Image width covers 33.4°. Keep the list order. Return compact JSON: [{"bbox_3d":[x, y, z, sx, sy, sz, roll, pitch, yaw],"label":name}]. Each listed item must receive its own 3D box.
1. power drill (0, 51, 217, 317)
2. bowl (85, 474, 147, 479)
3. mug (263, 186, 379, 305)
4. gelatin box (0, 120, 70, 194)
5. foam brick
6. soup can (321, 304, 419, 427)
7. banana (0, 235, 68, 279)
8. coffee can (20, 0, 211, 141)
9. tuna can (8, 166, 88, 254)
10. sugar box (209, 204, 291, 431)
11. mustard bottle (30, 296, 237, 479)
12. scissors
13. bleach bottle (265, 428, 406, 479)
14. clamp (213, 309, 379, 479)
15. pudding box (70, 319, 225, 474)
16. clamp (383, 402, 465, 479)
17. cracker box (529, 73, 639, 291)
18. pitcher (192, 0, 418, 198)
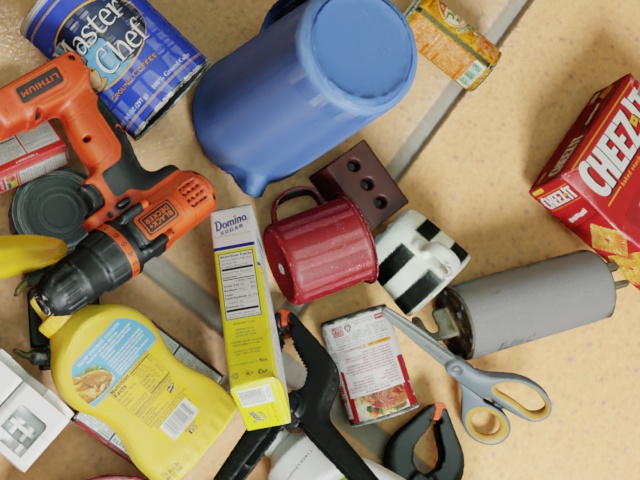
[{"bbox_3d":[-0.203,-0.050,0.890,0.184,0.057,0.187,-40,94,-33],"label":"power drill"},{"bbox_3d":[-0.180,0.281,0.908,0.162,0.055,0.162,4,78,-18],"label":"bowl"},{"bbox_3d":[-0.007,0.001,1.007,0.081,0.093,0.117,-20,71,-16],"label":"mug"},{"bbox_3d":[-0.275,-0.090,0.945,0.073,0.030,0.089,-27,60,-22],"label":"gelatin box"},{"bbox_3d":[0.038,-0.050,1.047,0.053,0.051,0.078,-38,92,-21],"label":"foam brick"},{"bbox_3d":[0.046,0.118,1.008,0.068,0.069,0.102,-15,84,-20],"label":"soup can"},{"bbox_3d":[-0.314,0.029,0.905,0.197,0.070,0.037,-17,113,-15],"label":"banana"},{"bbox_3d":[-0.185,-0.175,0.970,0.140,0.103,0.102,44,70,-6],"label":"coffee can"},{"bbox_3d":[-0.236,-0.023,0.960,0.086,0.034,0.086,4,78,-18],"label":"tuna can"},{"bbox_3d":[-0.063,0.067,0.936,0.048,0.093,0.176,-12,57,-2],"label":"sugar box"},{"bbox_3d":[-0.168,0.111,0.899,0.191,0.058,0.096,45,68,-8],"label":"mustard bottle"},{"bbox_3d":[0.127,0.138,1.027,0.201,0.096,0.016,25,28,-12],"label":"scissors"},{"bbox_3d":[0.051,0.245,0.960,0.251,0.068,0.102,37,70,14],"label":"bleach bottle"},{"bbox_3d":[-0.018,0.157,0.953,0.164,0.036,0.210,0,55,8],"label":"clamp"},{"bbox_3d":[-0.153,0.141,0.954,0.090,0.039,0.113,39,73,-8],"label":"pudding box"},{"bbox_3d":[0.083,0.238,1.014,0.120,0.039,0.171,10,73,-15],"label":"clamp"},{"bbox_3d":[0.352,-0.047,1.134,0.213,0.072,0.164,41,65,-7],"label":"cracker box"},{"bbox_3d":[-0.015,-0.146,0.945,0.144,0.243,0.149,-36,97,-25],"label":"pitcher"}]
